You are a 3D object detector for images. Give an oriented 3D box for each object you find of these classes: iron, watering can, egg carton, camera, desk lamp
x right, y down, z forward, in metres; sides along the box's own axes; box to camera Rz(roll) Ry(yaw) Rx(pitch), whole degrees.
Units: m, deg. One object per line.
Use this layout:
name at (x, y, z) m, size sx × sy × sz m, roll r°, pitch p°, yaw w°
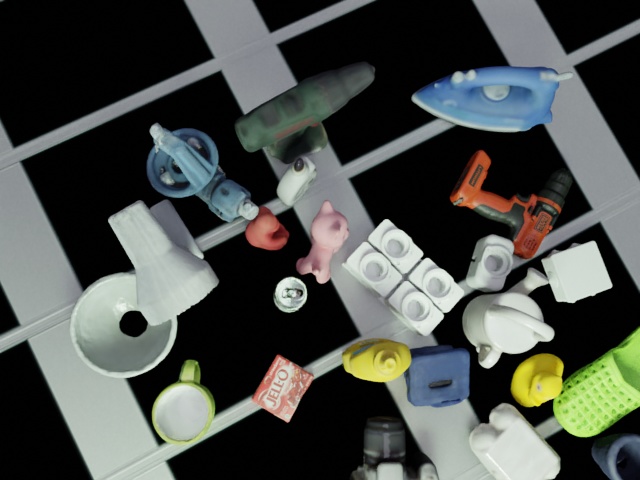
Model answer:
iron at (0.304, -0.271, 1.016) m, size 0.258 × 0.141 × 0.119 m, roll 1°, pitch 82°, yaw -5°
watering can at (0.312, 0.127, 0.934) m, size 0.101 × 0.194 × 0.173 m, roll 9°, pitch 81°, yaw -3°
egg carton at (0.327, 0.359, 0.967) m, size 0.107 × 0.069 × 0.150 m, roll -43°, pitch 88°, yaw -9°
camera at (0.123, 0.363, 0.932) m, size 0.143 × 0.100 × 0.137 m, roll 1°, pitch 82°, yaw -5°
desk lamp at (-0.248, 0.027, 0.889) m, size 0.118 × 0.213 × 0.203 m, roll -32°, pitch 86°, yaw -8°

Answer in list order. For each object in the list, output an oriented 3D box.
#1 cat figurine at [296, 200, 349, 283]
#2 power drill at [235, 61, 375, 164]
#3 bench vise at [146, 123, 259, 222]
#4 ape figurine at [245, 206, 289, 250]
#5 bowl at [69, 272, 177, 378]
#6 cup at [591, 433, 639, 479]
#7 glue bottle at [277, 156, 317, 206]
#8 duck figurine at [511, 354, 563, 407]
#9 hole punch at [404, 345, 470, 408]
cat figurine at (0.009, 0.003, 0.963) m, size 0.067 × 0.117 × 0.128 m, roll 20°, pitch 81°, yaw -2°
power drill at (-0.027, -0.202, 0.943) m, size 0.230 × 0.208 × 0.075 m, roll -27°, pitch 85°, yaw -8°
bench vise at (-0.186, -0.117, 0.911) m, size 0.207 × 0.219 × 0.121 m, roll 17°, pitch 81°, yaw -2°
ape figurine at (-0.090, -0.022, 0.971) m, size 0.076 × 0.092 × 0.078 m, roll -10°, pitch 83°, yaw -6°
bowl at (-0.312, 0.138, 0.938) m, size 0.167 × 0.074 × 0.167 m, roll 1°, pitch 82°, yaw -5°
cup at (0.509, 0.380, 0.967) m, size 0.092 × 0.095 × 0.118 m, roll -8°, pitch 83°, yaw -6°
glue bottle at (-0.036, -0.107, 0.947) m, size 0.037 × 0.173 × 0.078 m, roll 43°, pitch 81°, yaw 2°
duck figurine at (0.384, 0.243, 0.979) m, size 0.077 × 0.086 × 0.104 m, roll 44°, pitch 81°, yaw 2°
hole punch at (0.199, 0.231, 0.962) m, size 0.108 × 0.091 × 0.101 m, roll -7°, pitch 83°, yaw -6°
